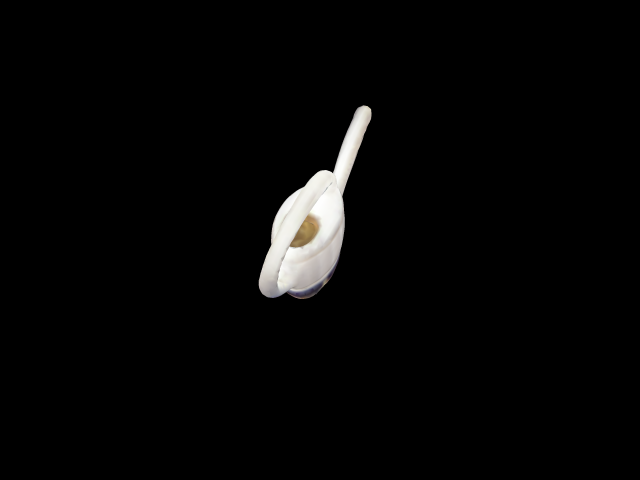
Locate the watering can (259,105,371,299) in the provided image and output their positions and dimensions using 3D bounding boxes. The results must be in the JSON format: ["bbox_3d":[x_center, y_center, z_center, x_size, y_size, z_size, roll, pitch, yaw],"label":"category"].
[{"bbox_3d":[0.003,-0.043,0.850,0.104,0.354,0.219,25,-26,13],"label":"watering can"}]
